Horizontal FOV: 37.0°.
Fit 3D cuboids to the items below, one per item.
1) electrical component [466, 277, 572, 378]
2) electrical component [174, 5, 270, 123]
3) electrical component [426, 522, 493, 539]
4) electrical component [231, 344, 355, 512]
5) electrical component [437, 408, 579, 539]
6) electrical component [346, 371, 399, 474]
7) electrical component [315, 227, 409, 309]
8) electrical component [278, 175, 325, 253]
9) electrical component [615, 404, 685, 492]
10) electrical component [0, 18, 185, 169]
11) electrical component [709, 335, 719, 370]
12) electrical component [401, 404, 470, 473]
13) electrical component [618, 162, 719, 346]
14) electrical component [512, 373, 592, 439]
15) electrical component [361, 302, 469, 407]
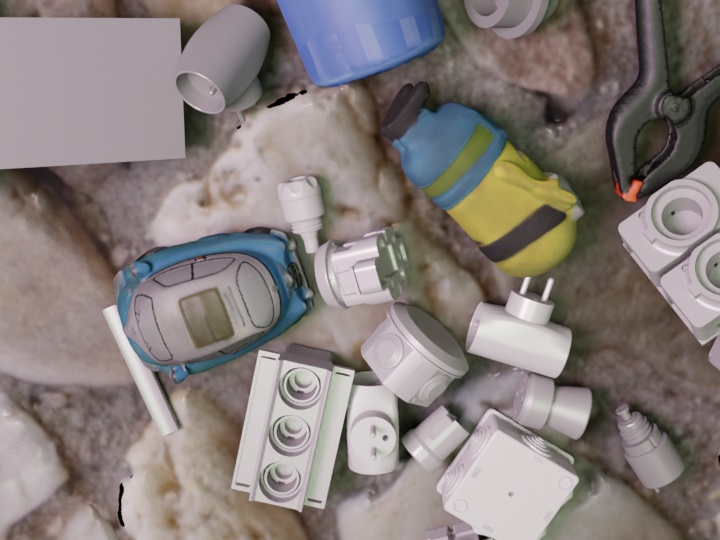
[{"bbox_3d":[0.135,0.041,0.881,0.077,0.044,0.079,17,102,-3],"label":"electrical component"},{"bbox_3d":[-0.100,-0.150,0.833,0.043,0.077,0.079,10,146,27],"label":"electrical component"},{"bbox_3d":[0.084,0.247,0.920,0.066,0.055,0.048,-15,102,3],"label":"electrical component"},{"bbox_3d":[-0.055,0.127,0.890,0.079,0.063,0.121,12,102,0],"label":"electrical component"},{"bbox_3d":[0.125,0.180,0.909,0.100,0.048,0.099,31,100,-6],"label":"electrical component"},{"bbox_3d":[0.011,0.131,0.883,0.043,0.079,0.077,-1,102,0],"label":"electrical component"},{"bbox_3d":[0.000,0.000,0.861,0.057,0.078,0.058,-12,102,22],"label":"electrical component"},{"bbox_3d":[-0.045,-0.044,0.869,0.035,0.035,0.061,-12,105,3],"label":"electrical component"},{"bbox_3d":[0.241,0.147,0.906,0.040,0.040,0.078,-33,100,7],"label":"electrical component"},{"bbox_3d":[-0.231,-0.133,0.801,0.186,0.060,0.105,-7,103,-29],"label":"electrical component"},{"bbox_3d":[0.333,0.065,0.851,0.057,0.113,0.078,22,101,-7],"label":"electrical component"},{"bbox_3d":[0.064,0.141,0.906,0.046,0.040,0.040,-43,99,3],"label":"electrical component"},{"bbox_3d":[0.308,-0.043,0.830,0.186,0.060,0.105,-36,64,7],"label":"electrical component"},{"bbox_3d":[0.160,0.113,0.897,0.055,0.045,0.045,15,102,-2],"label":"electrical component"},{"bbox_3d":[0.044,0.068,0.870,0.080,0.080,0.051,39,105,-8],"label":"electrical component"}]
